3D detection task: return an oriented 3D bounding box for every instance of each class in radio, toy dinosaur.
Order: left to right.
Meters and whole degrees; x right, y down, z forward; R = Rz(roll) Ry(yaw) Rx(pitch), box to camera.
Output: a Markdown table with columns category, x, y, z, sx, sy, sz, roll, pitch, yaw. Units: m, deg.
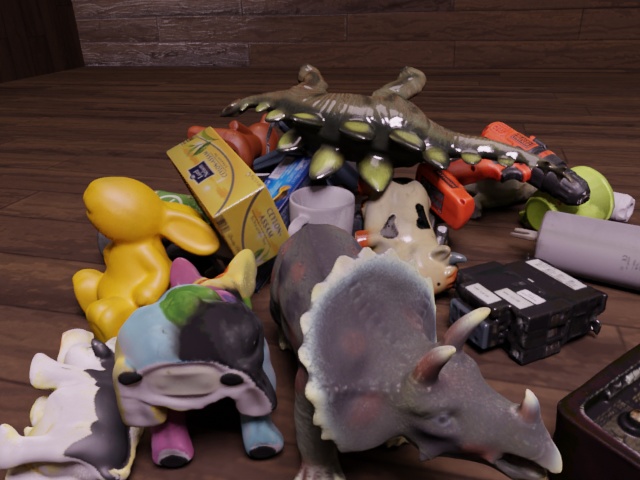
| category | x | y | z | sx | sy | sz | roll | pitch | yaw |
| --- | --- | --- | --- | --- | --- | --- | --- | --- | --- |
| toy dinosaur | 0.013 | 0.055 | 0.455 | 0.131 | 0.192 | 0.405 | -7 | 26 | -15 |
| toy dinosaur | 0.077 | -0.143 | 0.707 | 0.472 | 0.104 | 0.198 | 8 | 40 | 15 |
| radio | 0.286 | 0.136 | 0.396 | 0.229 | 0.073 | 0.131 | -17 | 29 | -30 |

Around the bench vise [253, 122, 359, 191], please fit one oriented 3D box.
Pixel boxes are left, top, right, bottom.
| category | x | y | z | sx | sy | sz | roll | pitch | yaw |
| --- | --- | --- | --- | --- | --- | --- | --- | --- | --- |
| bench vise | -0.042 | -0.150 | 0.945 | 0.223 | 0.129 | 0.241 | 27 | -27 | -38 |

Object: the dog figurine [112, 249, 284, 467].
| category | x | y | z | sx | sy | sz | roll | pitch | yaw |
| --- | --- | --- | --- | --- | --- | --- | --- | --- | --- |
| dog figurine | -0.099 | 0.067 | 0.465 | 0.108 | 0.191 | 0.219 | -10 | 41 | -3 |

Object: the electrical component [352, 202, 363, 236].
| category | x | y | z | sx | sy | sz | roll | pitch | yaw |
| --- | --- | --- | --- | --- | --- | --- | --- | --- | --- |
| electrical component | 0.049 | -0.015 | 0.773 | 0.075 | 0.047 | 0.119 | 9 | 25 | 23 |

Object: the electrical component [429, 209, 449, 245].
| category | x | y | z | sx | sy | sz | roll | pitch | yaw |
| --- | --- | --- | --- | --- | --- | --- | --- | --- | --- |
| electrical component | 0.135 | -0.013 | 0.742 | 0.102 | 0.078 | 0.045 | 14 | -16 | 22 |

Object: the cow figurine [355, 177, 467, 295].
| category | x | y | z | sx | sy | sz | roll | pitch | yaw |
| --- | --- | --- | --- | --- | --- | --- | --- | --- | --- |
| cow figurine | 0.107 | 0.002 | 0.659 | 0.127 | 0.085 | 0.195 | -6 | 47 | 10 |

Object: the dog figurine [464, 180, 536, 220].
| category | x | y | z | sx | sy | sz | roll | pitch | yaw |
| --- | --- | --- | --- | --- | --- | --- | --- | --- | --- |
| dog figurine | 0.298 | -0.116 | 0.916 | 0.190 | 0.121 | 0.172 | -9 | 44 | -31 |

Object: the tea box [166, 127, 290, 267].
| category | x | y | z | sx | sy | sz | roll | pitch | yaw |
| --- | --- | --- | --- | --- | --- | --- | --- | --- | --- |
| tea box | -0.109 | -0.051 | 0.632 | 0.068 | 0.098 | 0.170 | -32 | 45 | -10 |

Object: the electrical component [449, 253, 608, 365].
| category | x | y | z | sx | sy | sz | roll | pitch | yaw |
| --- | --- | --- | --- | --- | --- | --- | --- | --- | --- |
| electrical component | 0.207 | 0.069 | 0.567 | 0.134 | 0.058 | 0.115 | -11 | 25 | -19 |

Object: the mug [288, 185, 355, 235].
| category | x | y | z | sx | sy | sz | roll | pitch | yaw |
| --- | --- | --- | --- | --- | --- | --- | --- | --- | --- |
| mug | -0.001 | -0.002 | 0.677 | 0.081 | 0.107 | 0.109 | 11 | 30 | 24 |

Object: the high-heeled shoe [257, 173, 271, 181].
| category | x | y | z | sx | sy | sz | roll | pitch | yaw |
| --- | --- | --- | --- | --- | --- | --- | --- | --- | --- |
| high-heeled shoe | -0.096 | -0.056 | 0.838 | 0.145 | 0.086 | 0.249 | -16 | 24 | -21 |

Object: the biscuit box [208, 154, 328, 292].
| category | x | y | z | sx | sy | sz | roll | pitch | yaw |
| --- | --- | --- | --- | --- | --- | --- | --- | --- | --- |
| biscuit box | -0.062 | -0.029 | 0.709 | 0.059 | 0.062 | 0.203 | 12 | 51 | 30 |

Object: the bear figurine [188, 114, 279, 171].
| category | x | y | z | sx | sy | sz | roll | pitch | yaw |
| --- | --- | --- | --- | --- | --- | --- | --- | --- | --- |
| bear figurine | -0.163 | -0.189 | 1.084 | 0.132 | 0.120 | 0.196 | 0 | 23 | 13 |

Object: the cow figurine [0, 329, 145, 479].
| category | x | y | z | sx | sy | sz | roll | pitch | yaw |
| --- | --- | --- | --- | --- | --- | --- | --- | --- | --- |
| cow figurine | -0.192 | 0.131 | 0.449 | 0.098 | 0.068 | 0.167 | 0 | 27 | -9 |

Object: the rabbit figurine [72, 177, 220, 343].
| category | x | y | z | sx | sy | sz | roll | pitch | yaw |
| --- | --- | --- | --- | --- | --- | --- | --- | --- | --- |
| rabbit figurine | -0.193 | 0.012 | 0.585 | 0.162 | 0.173 | 0.122 | -15 | 23 | -18 |

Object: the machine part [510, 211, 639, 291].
| category | x | y | z | sx | sy | sz | roll | pitch | yaw |
| --- | --- | --- | --- | --- | --- | --- | --- | --- | --- |
| machine part | 0.355 | 0.016 | 0.648 | 0.244 | 0.079 | 0.079 | 16 | 30 | 31 |

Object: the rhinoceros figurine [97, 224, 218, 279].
| category | x | y | z | sx | sy | sz | roll | pitch | yaw |
| --- | --- | --- | --- | --- | --- | --- | --- | --- | --- |
| rhinoceros figurine | -0.205 | 0.003 | 0.720 | 0.190 | 0.073 | 0.112 | -1 | 26 | 2 |
